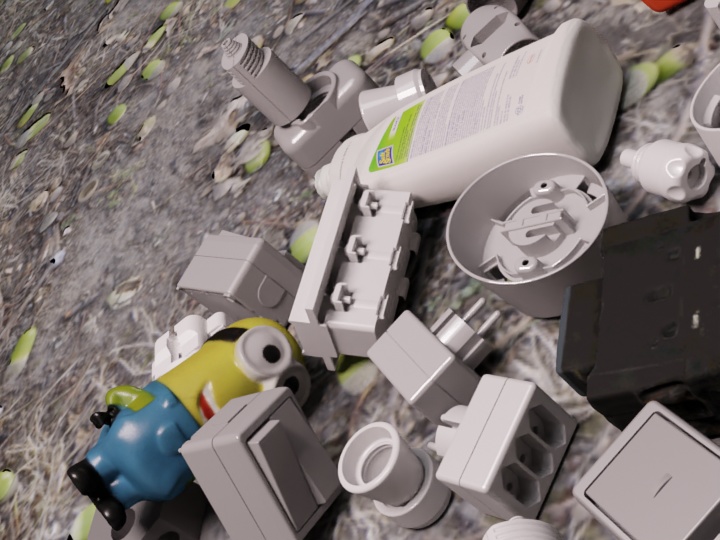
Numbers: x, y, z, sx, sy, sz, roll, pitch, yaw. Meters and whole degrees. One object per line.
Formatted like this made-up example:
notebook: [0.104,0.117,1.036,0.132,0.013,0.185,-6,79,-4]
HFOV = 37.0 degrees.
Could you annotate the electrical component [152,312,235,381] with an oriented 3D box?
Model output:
electrical component: [-0.126,0.077,0.832,0.078,0.058,0.057,-37,33,15]

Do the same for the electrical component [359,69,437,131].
electrical component: [0.033,-0.133,0.865,0.055,0.045,0.045,-20,43,22]

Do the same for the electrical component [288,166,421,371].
electrical component: [0.000,0.000,0.754,0.063,0.078,0.121,6,56,16]

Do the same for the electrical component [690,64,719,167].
electrical component: [0.240,-0.092,0.605,0.099,0.064,0.099,-39,22,18]

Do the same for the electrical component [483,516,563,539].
electrical component: [0.088,0.155,0.528,0.043,0.043,0.081,-37,36,17]

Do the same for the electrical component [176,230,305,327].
electrical component: [-0.095,0.007,0.861,0.096,0.062,0.061,5,61,50]

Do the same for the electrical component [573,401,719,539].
electrical component: [0.146,0.107,0.495,0.061,0.061,0.096,-49,34,0]

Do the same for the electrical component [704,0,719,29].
electrical component: [0.257,-0.177,0.655,0.050,0.056,0.089,2,58,49]

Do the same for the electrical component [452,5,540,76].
electrical component: [0.098,-0.157,0.824,0.079,0.043,0.077,-42,34,10]

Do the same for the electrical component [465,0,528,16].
electrical component: [0.129,-0.246,0.872,0.079,0.044,0.077,-15,46,46]

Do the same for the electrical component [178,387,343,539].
electrical component: [-0.055,0.130,0.675,0.061,0.096,0.062,-18,15,37]

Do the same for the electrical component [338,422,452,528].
electrical component: [0.021,0.120,0.626,0.045,0.055,0.045,-29,39,27]

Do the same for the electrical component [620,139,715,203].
electrical component: [0.181,-0.062,0.646,0.035,0.035,0.061,-52,32,-5]

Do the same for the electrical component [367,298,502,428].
electrical component: [0.056,0.050,0.664,0.076,0.047,0.065,-47,34,2]

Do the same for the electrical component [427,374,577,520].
electrical component: [0.069,0.097,0.603,0.077,0.047,0.065,5,61,50]

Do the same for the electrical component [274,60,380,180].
electrical component: [-0.024,-0.129,0.917,0.095,0.059,0.053,-44,34,7]

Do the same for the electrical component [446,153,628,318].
electrical component: [0.111,-0.022,0.658,0.099,0.064,0.099,-29,39,27]

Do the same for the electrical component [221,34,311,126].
electrical component: [-0.083,-0.160,0.885,0.043,0.081,0.043,-29,39,27]
